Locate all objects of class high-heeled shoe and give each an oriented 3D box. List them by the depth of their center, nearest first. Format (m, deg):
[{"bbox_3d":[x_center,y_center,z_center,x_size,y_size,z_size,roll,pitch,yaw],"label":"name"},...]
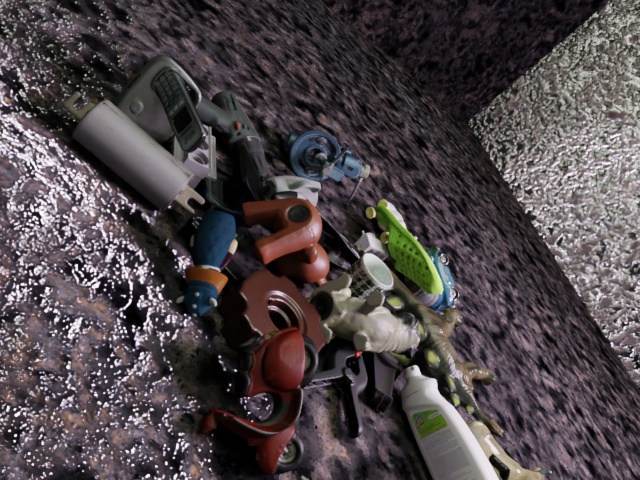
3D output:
[{"bbox_3d":[-0.002,-0.003,1.018,0.145,0.086,0.248,43,4,29],"label":"high-heeled shoe"}]

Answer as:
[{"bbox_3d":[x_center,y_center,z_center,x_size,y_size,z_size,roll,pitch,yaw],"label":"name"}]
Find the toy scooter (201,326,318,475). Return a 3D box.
[{"bbox_3d":[-0.076,0.193,0.672,0.135,0.075,0.184,16,71,-27],"label":"toy scooter"}]

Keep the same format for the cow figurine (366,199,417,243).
[{"bbox_3d":[0.195,-0.023,1.382,0.098,0.068,0.167,9,48,-60],"label":"cow figurine"}]

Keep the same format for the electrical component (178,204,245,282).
[{"bbox_3d":[-0.157,0.008,0.847,0.119,0.048,0.075,47,28,0],"label":"electrical component"}]

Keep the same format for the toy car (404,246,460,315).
[{"bbox_3d":[0.256,0.101,1.290,0.103,0.109,0.161,-3,65,-30],"label":"toy car"}]

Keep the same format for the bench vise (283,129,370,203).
[{"bbox_3d":[0.022,-0.174,1.239,0.223,0.129,0.241,32,14,-16],"label":"bench vise"}]

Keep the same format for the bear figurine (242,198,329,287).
[{"bbox_3d":[-0.050,0.017,0.920,0.195,0.132,0.120,90,-19,-56],"label":"bear figurine"}]

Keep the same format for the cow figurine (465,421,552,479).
[{"bbox_3d":[0.315,0.404,0.945,0.195,0.127,0.085,50,30,7],"label":"cow figurine"}]

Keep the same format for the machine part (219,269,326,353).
[{"bbox_3d":[-0.067,0.126,0.818,0.179,0.056,0.179,36,29,-24],"label":"machine part"}]

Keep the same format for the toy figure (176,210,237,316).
[{"bbox_3d":[-0.157,0.035,0.765,0.057,0.064,0.154,31,64,-51],"label":"toy figure"}]

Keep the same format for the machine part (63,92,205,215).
[{"bbox_3d":[-0.278,-0.125,0.807,0.243,0.079,0.079,41,28,-15],"label":"machine part"}]

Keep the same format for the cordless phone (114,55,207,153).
[{"bbox_3d":[-0.244,-0.186,0.857,0.088,0.146,0.184,22,35,-54],"label":"cordless phone"}]

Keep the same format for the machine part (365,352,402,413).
[{"bbox_3d":[0.110,0.241,0.951,0.084,0.039,0.139,47,26,-13],"label":"machine part"}]

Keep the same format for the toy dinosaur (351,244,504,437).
[{"bbox_3d":[0.213,0.193,1.095,0.198,0.105,0.472,-1,51,-52],"label":"toy dinosaur"}]

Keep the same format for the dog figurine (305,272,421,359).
[{"bbox_3d":[0.075,0.147,0.953,0.173,0.121,0.190,27,-5,35],"label":"dog figurine"}]

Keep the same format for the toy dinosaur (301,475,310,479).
[{"bbox_3d":[0.147,0.435,0.684,0.405,0.131,0.192,53,15,16],"label":"toy dinosaur"}]

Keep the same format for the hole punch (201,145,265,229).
[{"bbox_3d":[-0.151,-0.087,0.956,0.115,0.092,0.142,64,7,-45],"label":"hole punch"}]

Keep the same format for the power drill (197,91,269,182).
[{"bbox_3d":[-0.202,-0.227,1.046,0.207,0.086,0.232,15,41,-42],"label":"power drill"}]

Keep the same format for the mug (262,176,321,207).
[{"bbox_3d":[-0.059,-0.090,1.054,0.107,0.110,0.080,4,76,-49],"label":"mug"}]
